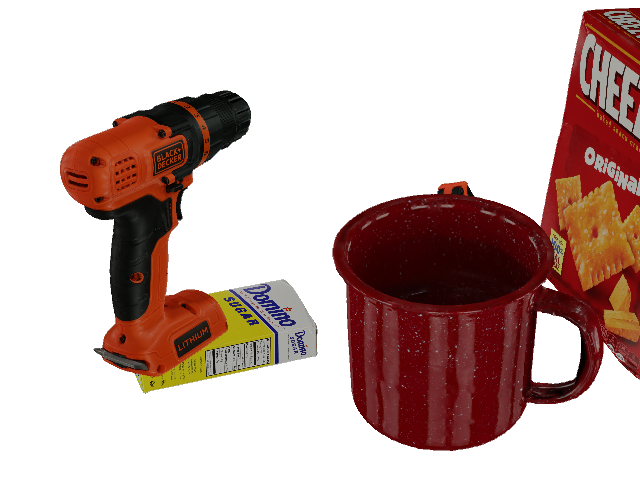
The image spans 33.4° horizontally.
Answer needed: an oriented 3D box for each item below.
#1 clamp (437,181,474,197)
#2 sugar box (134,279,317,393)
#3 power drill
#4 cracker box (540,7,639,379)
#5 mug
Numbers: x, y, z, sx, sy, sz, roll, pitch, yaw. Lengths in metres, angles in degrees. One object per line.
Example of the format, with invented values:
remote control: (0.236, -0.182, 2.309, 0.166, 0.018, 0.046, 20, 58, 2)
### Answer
clamp: (0.130, 0.035, 0.970, 0.039, 0.171, 0.120, -11, 12, 35)
sugar box: (-0.100, 0.090, 1.043, 0.176, 0.048, 0.093, -13, 33, -17)
power drill: (-0.110, -0.009, 0.789, 0.057, 0.188, 0.184, 12, 26, 32)
cracker box: (0.228, -0.034, 0.748, 0.072, 0.214, 0.164, -7, 33, -16)
mug: (0.064, 0.039, 0.465, 0.117, 0.081, 0.093, 10, 34, 21)
